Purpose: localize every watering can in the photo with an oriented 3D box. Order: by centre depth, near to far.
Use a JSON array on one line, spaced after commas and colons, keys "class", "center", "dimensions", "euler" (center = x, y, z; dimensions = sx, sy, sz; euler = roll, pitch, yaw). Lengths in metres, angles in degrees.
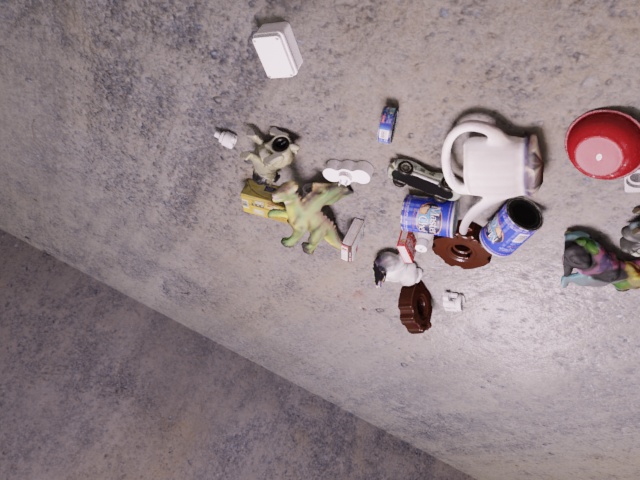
[{"class": "watering can", "center": [0.410, -0.139, 1.223], "dimensions": [0.224, 0.106, 0.340], "euler": [3, 136, 27]}]

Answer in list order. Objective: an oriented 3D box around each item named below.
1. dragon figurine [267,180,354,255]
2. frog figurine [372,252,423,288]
[{"class": "dragon figurine", "center": [0.005, -0.077, 1.534], "dimensions": [0.408, 0.125, 0.239], "euler": [15, 135, -40]}, {"class": "frog figurine", "center": [0.257, 0.094, 1.683], "dimensions": [0.160, 0.125, 0.134], "euler": [-10, 139, -15]}]
